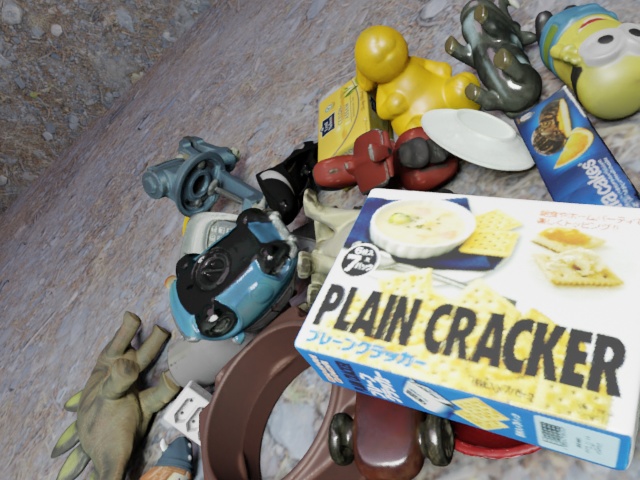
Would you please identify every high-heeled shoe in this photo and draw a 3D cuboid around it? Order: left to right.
[{"bbox_3d":[-0.015,-0.093,0.776,0.145,0.086,0.249,-26,21,-4],"label":"high-heeled shoe"}]

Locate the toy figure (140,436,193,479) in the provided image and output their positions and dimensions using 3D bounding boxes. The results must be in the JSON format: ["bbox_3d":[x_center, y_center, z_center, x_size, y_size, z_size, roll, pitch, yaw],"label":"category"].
[{"bbox_3d":[-0.193,0.308,0.630,0.058,0.064,0.154,23,67,19],"label":"toy figure"}]

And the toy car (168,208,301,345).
[{"bbox_3d":[-0.083,0.047,0.599,0.161,0.102,0.109,-42,49,2],"label":"toy car"}]

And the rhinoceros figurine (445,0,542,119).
[{"bbox_3d":[0.220,-0.236,0.655,0.073,0.112,0.190,126,146,-50],"label":"rhinoceros figurine"}]

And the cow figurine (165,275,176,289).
[{"bbox_3d":[-0.151,0.034,0.835,0.195,0.085,0.127,-48,28,-2],"label":"cow figurine"}]

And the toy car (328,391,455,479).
[{"bbox_3d":[0.061,0.098,0.448,0.089,0.053,0.202,-13,44,21],"label":"toy car"}]

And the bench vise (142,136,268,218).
[{"bbox_3d":[-0.179,-0.101,0.951,0.241,0.223,0.128,27,113,23],"label":"bench vise"}]

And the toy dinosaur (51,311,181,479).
[{"bbox_3d":[-0.296,0.254,0.773,0.198,0.105,0.472,-52,24,9],"label":"toy dinosaur"}]

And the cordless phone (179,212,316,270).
[{"bbox_3d":[-0.095,0.043,0.722,0.184,0.088,0.146,11,95,13],"label":"cordless phone"}]

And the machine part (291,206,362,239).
[{"bbox_3d":[-0.002,-0.002,0.740,0.139,0.039,0.084,-14,52,40],"label":"machine part"}]

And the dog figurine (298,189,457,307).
[{"bbox_3d":[0.082,0.017,0.595,0.191,0.172,0.121,1,76,7],"label":"dog figurine"}]

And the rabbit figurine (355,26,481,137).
[{"bbox_3d":[0.109,-0.217,0.704,0.122,0.173,0.162,-43,38,16],"label":"rabbit figurine"}]

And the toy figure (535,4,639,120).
[{"bbox_3d":[0.284,-0.192,0.561,0.082,0.089,0.180,-32,29,17],"label":"toy figure"}]

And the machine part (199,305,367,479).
[{"bbox_3d":[-0.028,0.180,0.545,0.201,0.087,0.201,-41,34,10],"label":"machine part"}]

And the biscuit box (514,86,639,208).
[{"bbox_3d":[0.241,-0.054,0.486,0.059,0.062,0.203,-33,36,27],"label":"biscuit box"}]

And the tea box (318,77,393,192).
[{"bbox_3d":[0.053,-0.167,0.812,0.098,0.068,0.170,-31,38,27],"label":"tea box"}]

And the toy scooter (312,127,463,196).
[{"bbox_3d":[0.087,-0.090,0.602,0.135,0.184,0.075,154,106,-80],"label":"toy scooter"}]

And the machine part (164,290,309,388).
[{"bbox_3d":[-0.117,0.129,0.702,0.243,0.079,0.079,-32,37,23],"label":"machine part"}]
